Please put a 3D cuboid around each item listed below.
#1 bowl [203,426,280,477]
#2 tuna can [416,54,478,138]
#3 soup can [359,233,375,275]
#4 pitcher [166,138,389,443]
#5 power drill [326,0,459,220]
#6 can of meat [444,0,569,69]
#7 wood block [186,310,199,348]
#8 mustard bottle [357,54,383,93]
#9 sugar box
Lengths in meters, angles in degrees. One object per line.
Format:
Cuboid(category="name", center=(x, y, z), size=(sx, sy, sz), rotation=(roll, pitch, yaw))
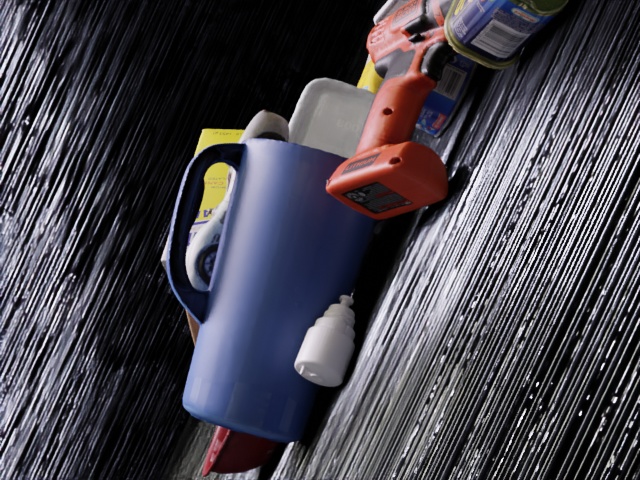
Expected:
Cuboid(category="bowl", center=(-0.060, 0.169, 1.058), size=(0.162, 0.055, 0.162), rotation=(-157, 91, -85))
Cuboid(category="tuna can", center=(0.104, -0.133, 0.912), size=(0.086, 0.033, 0.086), rotation=(-157, 91, -85))
Cuboid(category="soup can", center=(-0.007, 0.001, 1.029), size=(0.068, 0.102, 0.068), rotation=(-157, 91, -85))
Cuboid(category="pitcher", center=(-0.044, 0.039, 0.908), size=(0.144, 0.149, 0.243), rotation=(26, -102, -58))
Cuboid(category="power drill", center=(0.082, -0.115, 0.802), size=(0.185, 0.057, 0.187), rotation=(-20, 45, 58))
Cuboid(category="can of meat", center=(0.131, -0.174, 0.693), size=(0.102, 0.057, 0.084), rotation=(-67, 8, -17))
Cuboid(category="wood block", center=(-0.085, 0.083, 1.181), size=(0.206, 0.091, 0.090), rotation=(87, -160, -55))
Cuboid(category="mustard bottle", center=(0.066, -0.174, 1.370), size=(0.191, 0.058, 0.096), rotation=(-67, 11, -18))
Cuboid(category="sugar box", center=(-0.096, -0.036, 1.106), size=(0.048, 0.093, 0.176), rotation=(75, -158, -50))
